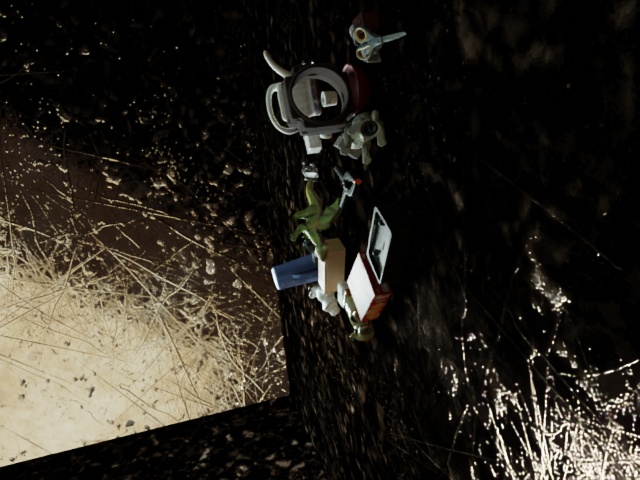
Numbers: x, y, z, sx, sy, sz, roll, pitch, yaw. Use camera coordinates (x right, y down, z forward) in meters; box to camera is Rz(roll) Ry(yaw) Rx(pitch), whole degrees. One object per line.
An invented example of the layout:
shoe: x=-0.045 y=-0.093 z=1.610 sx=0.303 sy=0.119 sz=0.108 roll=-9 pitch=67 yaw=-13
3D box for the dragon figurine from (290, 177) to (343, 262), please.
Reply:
dragon figurine: x=0.006 y=-0.104 z=2.072 sx=0.241 sy=0.418 sz=0.121 roll=-14 pitch=-31 yaw=41

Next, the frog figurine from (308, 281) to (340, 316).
frog figurine: x=0.036 y=0.251 z=2.292 sx=0.161 sy=0.134 sz=0.125 roll=33 pitch=44 yaw=21

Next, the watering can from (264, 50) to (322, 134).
watering can: x=-0.108 y=-0.596 z=2.039 sx=0.224 sy=0.348 sz=0.104 roll=-9 pitch=-1 yaw=3
